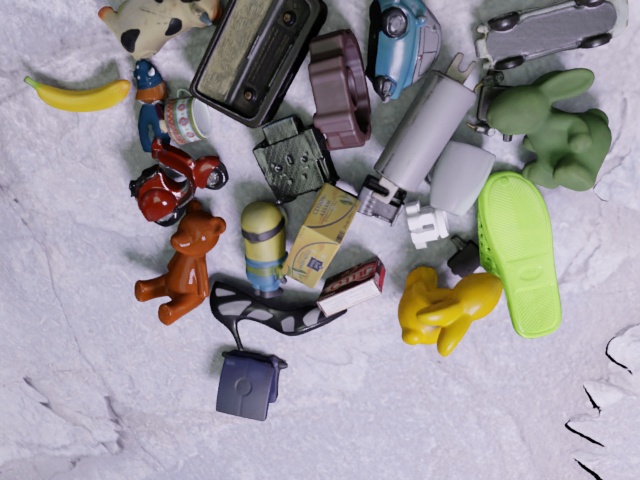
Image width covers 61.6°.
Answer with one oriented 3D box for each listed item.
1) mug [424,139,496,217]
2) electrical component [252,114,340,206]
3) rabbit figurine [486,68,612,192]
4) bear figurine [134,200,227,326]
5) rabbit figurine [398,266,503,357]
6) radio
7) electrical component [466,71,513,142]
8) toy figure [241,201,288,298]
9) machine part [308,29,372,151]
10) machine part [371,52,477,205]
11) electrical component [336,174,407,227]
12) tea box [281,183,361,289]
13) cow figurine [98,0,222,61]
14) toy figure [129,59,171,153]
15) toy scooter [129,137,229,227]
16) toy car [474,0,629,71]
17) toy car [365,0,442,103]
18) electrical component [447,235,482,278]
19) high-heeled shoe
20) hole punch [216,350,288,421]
[{"bbox_3d":[0.204,-0.097,0.836,0.110,0.080,0.107,23,96,38],"label":"mug"},{"bbox_3d":[-0.043,-0.137,0.897,0.115,0.058,0.134,-19,106,17],"label":"electrical component"},{"bbox_3d":[0.325,-0.167,0.760,0.170,0.121,0.159,28,100,-13],"label":"rabbit figurine"},{"bbox_3d":[-0.247,0.036,0.972,0.120,0.132,0.195,35,124,28],"label":"bear figurine"},{"bbox_3d":[0.207,0.102,0.865,0.173,0.162,0.122,-28,97,42],"label":"rabbit figurine"},{"bbox_3d":[-0.094,-0.296,0.835,0.131,0.073,0.229,32,114,-1],"label":"radio"},{"bbox_3d":[0.265,-0.201,0.810,0.078,0.045,0.102,13,113,9],"label":"electrical component"},{"bbox_3d":[-0.096,0.018,0.951,0.082,0.089,0.180,4,110,5],"label":"toy figure"},{"bbox_3d":[0.031,-0.219,0.790,0.056,0.179,0.179,-5,110,18],"label":"machine part"},{"bbox_3d":[0.155,-0.159,0.799,0.079,0.079,0.243,30,106,0],"label":"machine part"},{"bbox_3d":[0.080,-0.074,0.887,0.119,0.075,0.047,27,115,4],"label":"electrical component"},{"bbox_3d":[-0.002,-0.003,0.879,0.068,0.098,0.169,28,146,-1],"label":"tea box"},{"bbox_3d":[-0.234,-0.355,0.839,0.195,0.085,0.127,-30,96,19],"label":"cow figurine"},{"bbox_3d":[-0.287,-0.227,0.915,0.064,0.058,0.154,2,107,5],"label":"toy figure"},{"bbox_3d":[-0.261,-0.106,0.919,0.184,0.075,0.135,-32,131,20],"label":"toy scooter"},{"bbox_3d":[0.322,-0.295,0.757,0.202,0.056,0.073,-10,115,17],"label":"toy car"},{"bbox_3d":[0.124,-0.284,0.780,0.103,0.109,0.161,-2,121,-5],"label":"toy car"},{"bbox_3d":[0.250,0.036,0.919,0.094,0.021,0.063,41,114,-6],"label":"electrical component"},{"bbox_3d":[-0.083,0.115,1.013,0.249,0.086,0.145,-18,78,2],"label":"high-heeled shoe"},{"bbox_3d":[-0.144,0.289,1.072,0.142,0.092,0.115,9,109,13],"label":"hole punch"}]
